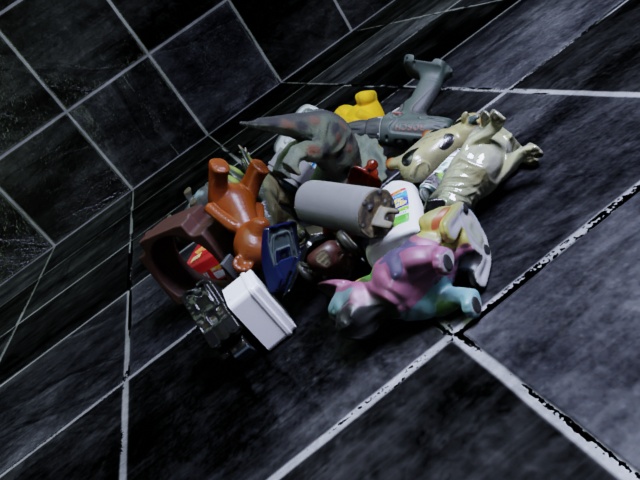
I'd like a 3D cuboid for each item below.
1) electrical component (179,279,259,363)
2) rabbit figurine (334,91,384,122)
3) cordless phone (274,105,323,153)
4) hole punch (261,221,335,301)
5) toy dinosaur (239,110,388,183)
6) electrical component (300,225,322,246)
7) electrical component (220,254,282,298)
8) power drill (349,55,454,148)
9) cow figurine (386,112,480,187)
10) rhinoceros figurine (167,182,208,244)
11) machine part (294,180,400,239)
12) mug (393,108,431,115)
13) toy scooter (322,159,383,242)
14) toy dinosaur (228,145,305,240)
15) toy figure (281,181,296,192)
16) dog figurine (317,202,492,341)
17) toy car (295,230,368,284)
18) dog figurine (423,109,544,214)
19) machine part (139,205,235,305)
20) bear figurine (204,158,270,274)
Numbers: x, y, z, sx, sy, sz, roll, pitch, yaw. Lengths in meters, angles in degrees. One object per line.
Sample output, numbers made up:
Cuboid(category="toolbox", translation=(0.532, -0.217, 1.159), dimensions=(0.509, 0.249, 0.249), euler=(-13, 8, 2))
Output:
Cuboid(category="electrical component", translation=(-0.155, 0.137, 0.874), dimensions=(0.058, 0.134, 0.114), euler=(-38, -19, -2))
Cuboid(category="rabbit figurine", translation=(0.078, -0.256, 1.272), dimensions=(0.122, 0.162, 0.173), euler=(-15, 9, 35))
Cuboid(category="cordless phone", translation=(-0.033, -0.240, 1.240), dimensions=(0.146, 0.088, 0.184), euler=(-54, 14, 3))
Cuboid(category="hole punch", translation=(-0.047, 0.031, 0.889), dimensions=(0.142, 0.092, 0.115), euler=(-24, -45, -68))
Cuboid(category="toy dinosaur", translation=(0.013, -0.173, 1.038), dimensions=(0.131, 0.404, 0.192), euler=(21, 77, 32))
Cuboid(category="electrical component", translation=(-0.001, -0.003, 1.047), dimensions=(0.078, 0.045, 0.102), euler=(-11, 21, -18))
Cuboid(category="electrical component", translation=(-0.123, 0.073, 0.968), dimensions=(0.048, 0.119, 0.075), euler=(-15, 28, 39))
Cuboid(category="power drill", translation=(0.182, -0.291, 1.148), dimensions=(0.232, 0.085, 0.207), euler=(15, 68, 23))
Cuboid(category="cow figurine", translation=(0.233, -0.174, 1.007), dimensions=(0.195, 0.085, 0.127), euler=(-37, 18, -10))
Cuboid(category="rhinoceros figurine", translation=(-0.280, -0.070, 1.291), dimensions=(0.190, 0.112, 0.073), euler=(-50, 39, -3))
Cuboid(category="machine part", translation=(0.035, -0.052, 0.851), dimensions=(0.079, 0.079, 0.243), euler=(-45, 32, -20))
Cuboid(category="mug", translation=(0.200, -0.279, 1.251), dimensions=(0.109, 0.080, 0.107), euler=(-36, 16, 5))
Cuboid(category="toy scooter", translation=(0.065, -0.074, 0.962), dimensions=(0.184, 0.075, 0.135), euler=(-62, -2, -22))
Cuboid(category="toy dinosaur", translation=(-0.130, -0.106, 1.201), dimensions=(0.105, 0.198, 0.472), euler=(-39, 25, 6))
Cuboid(category="toy figure", translation=(-0.061, -0.172, 1.392), dimensions=(0.089, 0.082, 0.180), euler=(-28, 20, -5))
Cuboid(category="dog figurine", translation=(0.106, 0.051, 0.733), dimensions=(0.219, 0.108, 0.191), euler=(-19, 29, 38))
Cuboid(category="toy car", translation=(0.029, 0.037, 0.835), dimensions=(0.089, 0.053, 0.202), euler=(-40, -16, 5))
Cuboid(category="dog figurine", translation=(0.240, -0.099, 0.863), dimensions=(0.190, 0.121, 0.172), euler=(-48, -13, 14))
Cuboid(category="machine part", translation=(-0.242, 0.040, 1.079), dimensions=(0.201, 0.201, 0.087), euler=(-18, 27, 34))
Cuboid(category="bear figurine", translation=(-0.127, -0.040, 0.947), dimensions=(0.120, 0.131, 0.196), euler=(-3, 40, -33))
